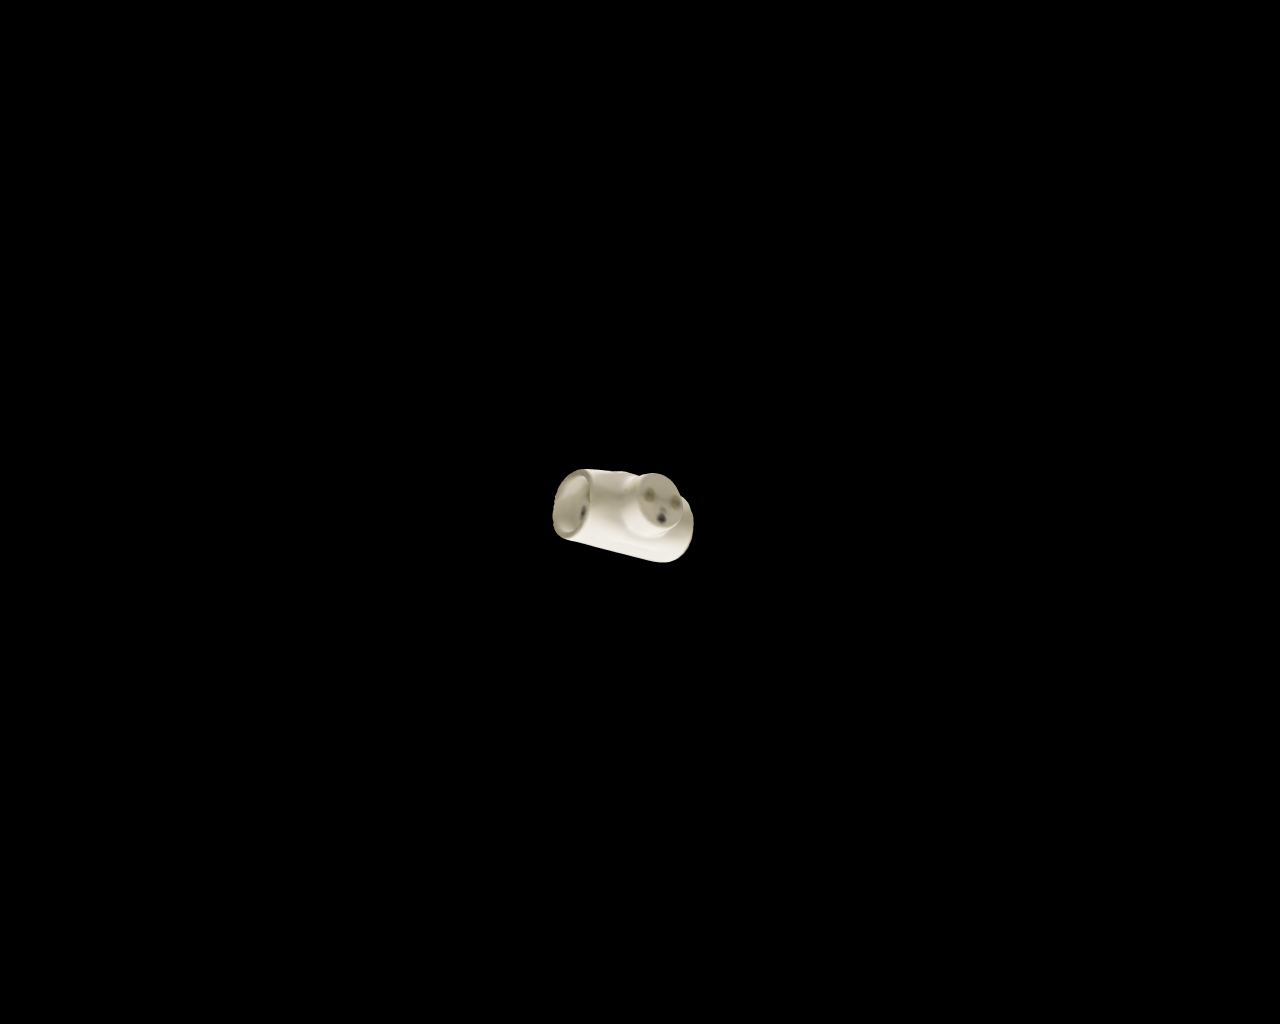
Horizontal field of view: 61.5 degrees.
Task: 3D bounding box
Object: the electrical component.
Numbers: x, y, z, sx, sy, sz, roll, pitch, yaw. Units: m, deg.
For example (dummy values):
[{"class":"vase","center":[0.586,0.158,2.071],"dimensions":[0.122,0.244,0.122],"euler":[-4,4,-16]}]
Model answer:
[{"class":"electrical component","center":[0.001,-0.003,0.650],"dimensions":[0.077,0.043,0.079],"euler":[16,-27,-34]}]
